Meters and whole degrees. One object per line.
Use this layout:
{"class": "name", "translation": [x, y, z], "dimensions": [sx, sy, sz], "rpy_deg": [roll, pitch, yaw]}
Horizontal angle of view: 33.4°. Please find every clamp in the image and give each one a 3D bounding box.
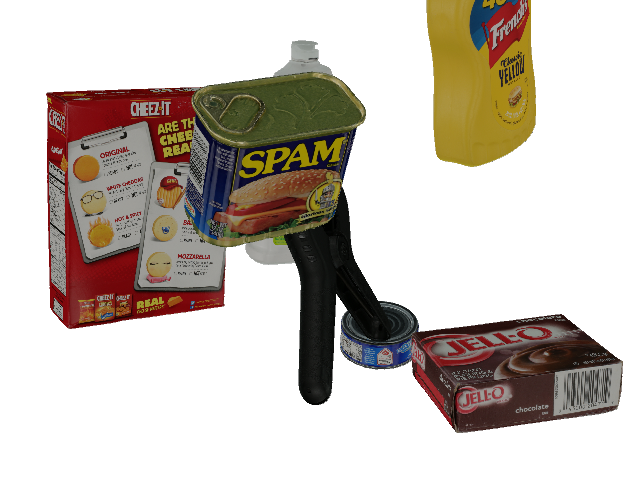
{"class": "clamp", "translation": [0.008, 0.013, 0.867], "dimensions": [0.036, 0.210, 0.164], "rpy_deg": [-9, 3, 24]}

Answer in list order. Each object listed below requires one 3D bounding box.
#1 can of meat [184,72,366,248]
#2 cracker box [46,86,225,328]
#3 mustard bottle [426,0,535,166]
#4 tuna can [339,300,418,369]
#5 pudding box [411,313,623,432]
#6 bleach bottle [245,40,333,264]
{"class": "can of meat", "translation": [-0.031, -0.049, 0.651], "dimensions": [0.101, 0.084, 0.057], "rpy_deg": [-12, 47, -27]}
{"class": "cracker box", "translation": [-0.173, -0.035, 1.016], "dimensions": [0.163, 0.214, 0.072], "rpy_deg": [-7, 19, -31]}
{"class": "mustard bottle", "translation": [0.114, -0.156, 0.756], "dimensions": [0.058, 0.191, 0.096], "rpy_deg": [18, 39, 39]}
{"class": "tuna can", "translation": [0.064, 0.101, 1.158], "dimensions": [0.086, 0.034, 0.086], "rpy_deg": [0, 30, 0]}
{"class": "pudding box", "translation": [0.125, 0.084, 0.695], "dimensions": [0.113, 0.039, 0.090], "rpy_deg": [-4, 18, -12]}
{"class": "bleach bottle", "translation": [-0.031, -0.101, 1.225], "dimensions": [0.102, 0.251, 0.068], "rpy_deg": [-5, 20, -22]}
